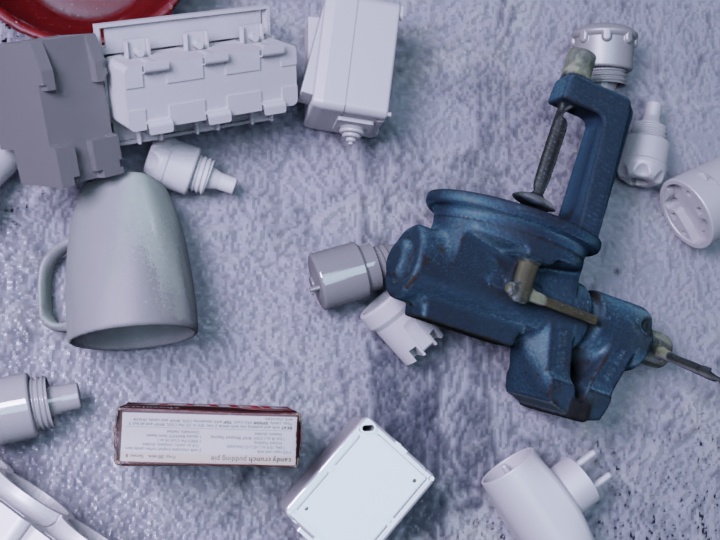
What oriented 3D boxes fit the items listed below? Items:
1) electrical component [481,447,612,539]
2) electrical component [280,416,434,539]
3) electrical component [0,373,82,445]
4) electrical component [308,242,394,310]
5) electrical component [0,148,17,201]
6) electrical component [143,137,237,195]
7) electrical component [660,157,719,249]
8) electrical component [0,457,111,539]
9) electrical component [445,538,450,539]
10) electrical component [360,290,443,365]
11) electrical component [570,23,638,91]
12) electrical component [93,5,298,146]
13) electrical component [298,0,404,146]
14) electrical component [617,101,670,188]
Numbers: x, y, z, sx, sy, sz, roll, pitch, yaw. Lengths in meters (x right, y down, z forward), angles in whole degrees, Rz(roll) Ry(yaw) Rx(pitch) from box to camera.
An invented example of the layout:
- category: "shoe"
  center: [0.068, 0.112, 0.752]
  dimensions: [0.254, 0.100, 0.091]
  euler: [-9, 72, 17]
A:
- category: "electrical component"
  center: [0.137, 0.155, 0.738]
  dimensions: [0.079, 0.043, 0.077]
  euler: [-34, 89, -11]
- category: "electrical component"
  center: [-0.008, 0.150, 0.707]
  dimensions: [0.062, 0.061, 0.096]
  euler: [42, 79, -2]
- category: "electrical component"
  center: [-0.212, 0.087, 0.691]
  dimensions: [0.062, 0.043, 0.043]
  euler: [-11, 85, -12]
- category: "electrical component"
  center: [0.000, 0.000, 0.737]
  dimensions: [0.078, 0.040, 0.040]
  euler: [-16, 86, -11]
- category: "electrical component"
  center: [-0.251, -0.062, 0.702]
  dimensions: [0.045, 0.045, 0.055]
  euler: [29, 80, -5]
- category: "electrical component"
  center: [-0.114, -0.067, 0.730]
  dimensions: [0.061, 0.035, 0.035]
  euler: [19, 81, -9]
- category: "electrical component"
  center: [0.254, -0.050, 0.777]
  dimensions: [0.047, 0.055, 0.055]
  euler: [-28, 88, -15]
- category: "electrical component"
  center: [-0.210, 0.158, 0.637]
  dimensions: [0.150, 0.089, 0.061]
  euler: [31, 78, 16]
- category: "electrical component"
  center: [0.041, 0.206, 0.717]
  dimensions: [0.062, 0.048, 0.048]
  euler: [-37, 90, -18]
- category: "electrical component"
  center: [0.030, 0.037, 0.739]
  dimensions: [0.040, 0.040, 0.046]
  euler: [-41, 97, -11]
- category: "electrical component"
  center: [0.177, -0.146, 0.782]
  dimensions: [0.048, 0.048, 0.062]
  euler: [2, 90, -9]
- category: "electrical component"
  center: [-0.106, -0.124, 0.699]
  dimensions: [0.121, 0.063, 0.078]
  euler: [-15, 118, -30]
- category: "electrical component"
  center: [-0.010, -0.134, 0.741]
  dimensions: [0.061, 0.062, 0.096]
  euler: [8, 82, -8]
- category: "electrical component"
  center: [0.210, -0.093, 0.785]
  dimensions: [0.035, 0.035, 0.061]
  euler: [15, 79, -7]
